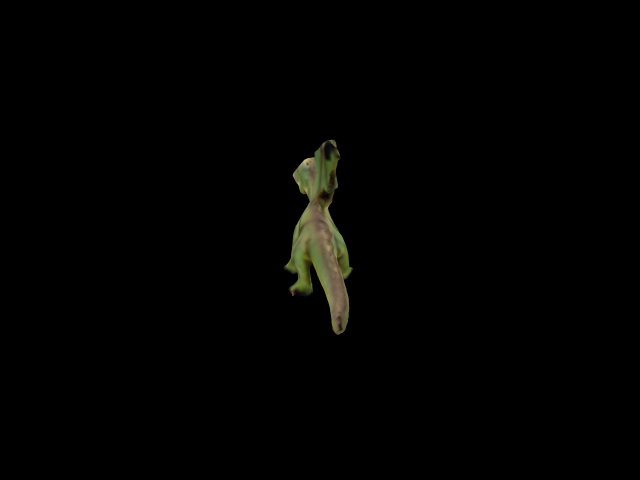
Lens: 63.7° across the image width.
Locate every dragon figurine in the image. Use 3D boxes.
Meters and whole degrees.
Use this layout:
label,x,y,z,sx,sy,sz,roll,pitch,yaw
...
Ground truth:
label,x,y,z,sx,sy,sz,roll,pitch,yaw
dragon figurine,0.003,-0.043,0.850,0.122,0.239,0.416,-3,18,-11
